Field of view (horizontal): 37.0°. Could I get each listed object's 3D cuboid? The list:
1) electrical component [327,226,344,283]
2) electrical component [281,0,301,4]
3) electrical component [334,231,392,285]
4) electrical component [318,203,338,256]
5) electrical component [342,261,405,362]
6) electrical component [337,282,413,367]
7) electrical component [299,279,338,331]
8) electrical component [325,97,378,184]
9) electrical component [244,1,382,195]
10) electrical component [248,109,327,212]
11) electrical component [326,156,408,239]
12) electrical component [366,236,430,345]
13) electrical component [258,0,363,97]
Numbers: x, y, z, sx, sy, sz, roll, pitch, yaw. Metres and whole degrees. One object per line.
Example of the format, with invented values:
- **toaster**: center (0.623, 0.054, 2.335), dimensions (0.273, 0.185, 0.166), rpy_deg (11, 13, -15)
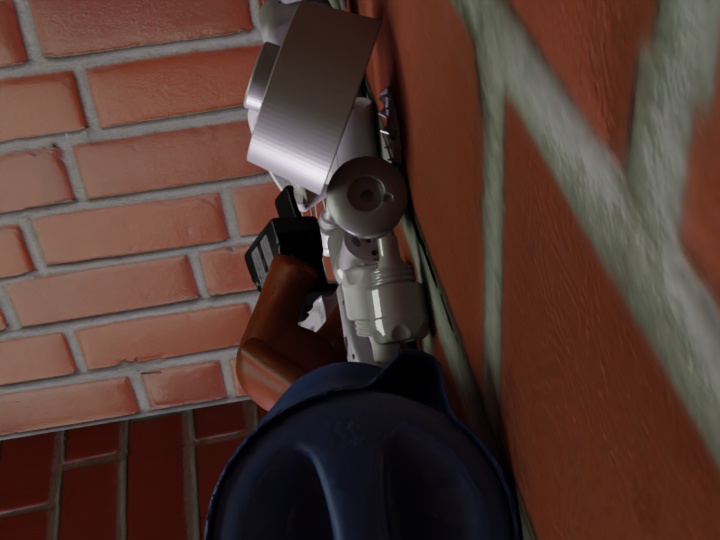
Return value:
- **electrical component**: center (0.000, 0.000, 0.796), dimensions (0.040, 0.040, 0.078), rpy_deg (87, 172, -51)
- **electrical component**: center (-0.040, -0.228, 0.712), dimensions (0.099, 0.064, 0.099), rpy_deg (171, 90, -85)
- **electrical component**: center (0.004, -0.010, 0.750), dimensions (0.046, 0.040, 0.040), rpy_deg (101, 160, -60)
- **electrical component**: center (-0.026, -0.044, 1.054), dimensions (0.035, 0.035, 0.061), rpy_deg (-104, 10, -47)
- **electrical component**: center (0.013, 0.026, 0.678), dimensions (0.043, 0.043, 0.062), rpy_deg (-137, 37, -82)
- **electrical component**: center (0.011, 0.053, 0.739), dimensions (0.079, 0.043, 0.077), rpy_deg (91, 169, -61)
- **electrical component**: center (-0.024, 0.061, 1.006), dimensions (0.108, 0.060, 0.108), rpy_deg (-177, 90, -66)
- **electrical component**: center (-0.009, -0.075, 0.745), dimensions (0.043, 0.043, 0.081), rpy_deg (-111, 13, -68)
- **electrical component**: center (-0.034, -0.105, 0.631), dimensions (0.108, 0.060, 0.108), rpy_deg (-161, 90, -86)
- **electrical component**: center (-0.052, -0.116, 1.004), dimensions (0.108, 0.060, 0.108), rpy_deg (54, 165, 22)
- **electrical component**: center (0.006, -0.040, 0.653), dimensions (0.062, 0.048, 0.048), rpy_deg (67, -166, -81)
- **electrical component**: center (0.020, 0.011, 0.623), dimensions (0.035, 0.035, 0.061), rpy_deg (113, 149, -81)
- **electrical component**: center (-0.034, -0.147, 0.771), dimensions (0.059, 0.054, 0.095), rpy_deg (-109, -1, -64)
